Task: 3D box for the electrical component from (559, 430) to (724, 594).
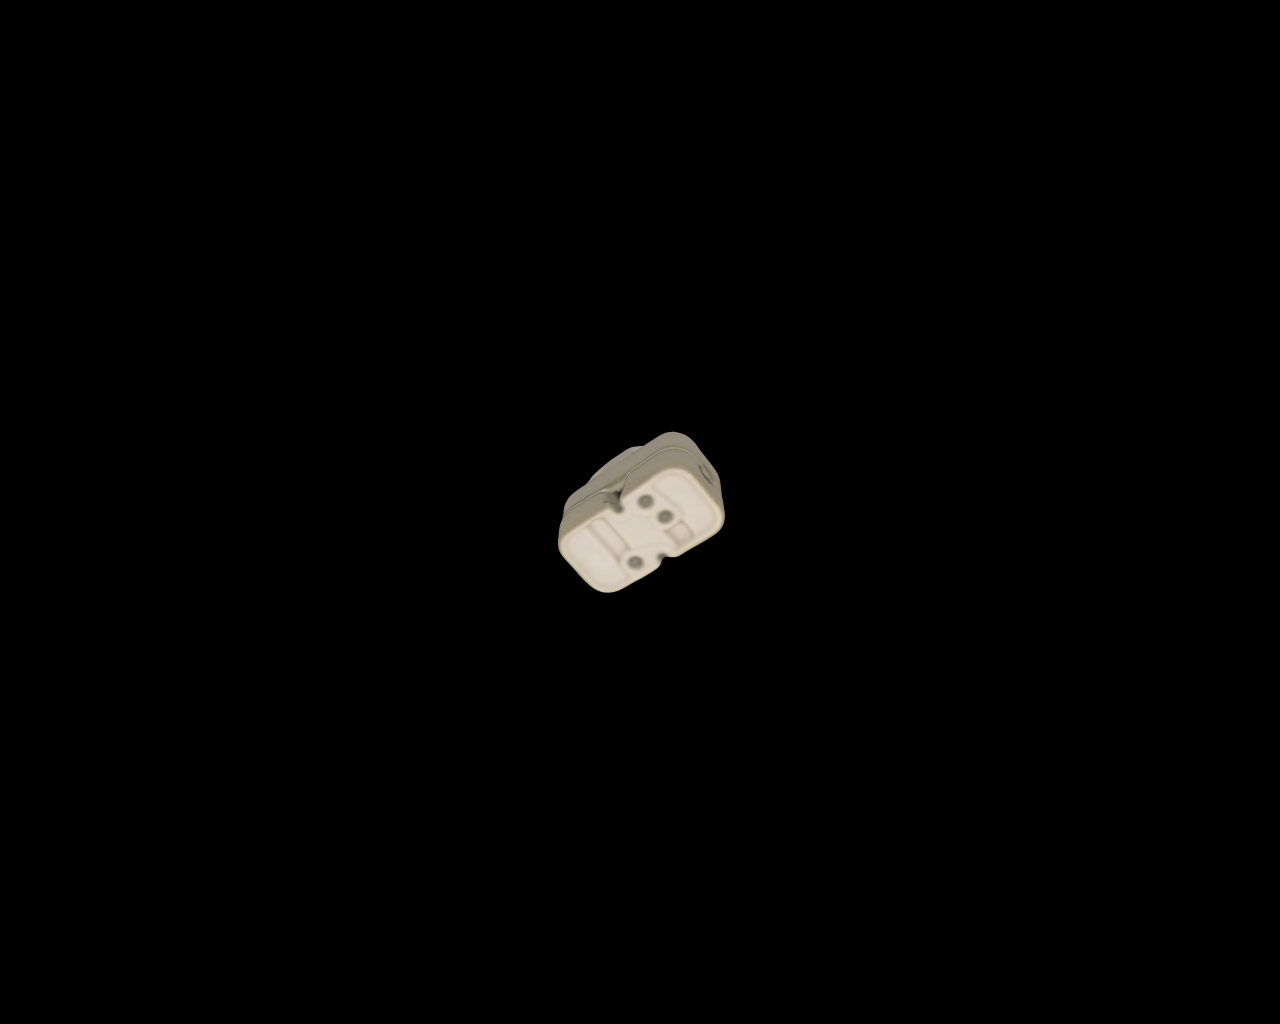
[{"bbox_3d":[0.001,-0.003,0.650,0.095,0.053,0.059,-32,26,18],"label":"electrical component"}]
